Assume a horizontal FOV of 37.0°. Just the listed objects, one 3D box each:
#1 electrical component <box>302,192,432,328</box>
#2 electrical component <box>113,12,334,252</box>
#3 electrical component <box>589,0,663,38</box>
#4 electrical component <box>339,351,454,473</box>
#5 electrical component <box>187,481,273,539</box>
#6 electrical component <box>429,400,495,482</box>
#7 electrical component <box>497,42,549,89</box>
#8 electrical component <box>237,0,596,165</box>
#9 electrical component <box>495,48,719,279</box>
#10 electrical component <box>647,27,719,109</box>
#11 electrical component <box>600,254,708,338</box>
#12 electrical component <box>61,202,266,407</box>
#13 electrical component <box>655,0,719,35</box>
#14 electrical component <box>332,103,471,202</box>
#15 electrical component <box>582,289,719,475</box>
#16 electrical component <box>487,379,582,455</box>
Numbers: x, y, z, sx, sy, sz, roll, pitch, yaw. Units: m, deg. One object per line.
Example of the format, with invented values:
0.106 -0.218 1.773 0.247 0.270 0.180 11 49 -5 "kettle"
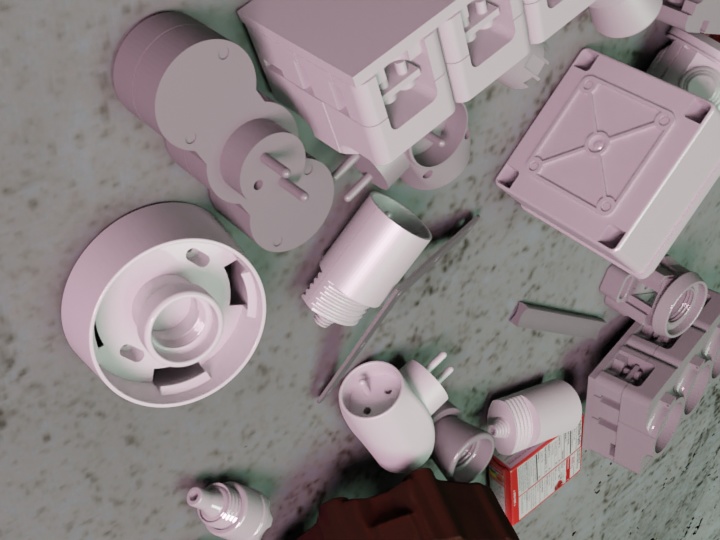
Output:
0.000 0.000 0.616 0.043 0.043 0.081 15 118 -50 "electrical component"
-0.050 -0.054 0.502 0.052 0.074 0.138 -47 141 -8 "electrical component"
0.151 -0.171 0.639 0.045 0.045 0.055 -53 141 0 "electrical component"
0.032 0.086 0.716 0.079 0.043 0.077 -42 140 -13 "electrical component"
-0.082 0.145 0.654 0.035 0.035 0.061 -52 139 -1 "electrical component"
0.061 0.119 0.760 0.045 0.055 0.045 -26 134 -30 "electrical component"
0.083 -0.126 0.611 0.046 0.040 0.040 15 107 -56 "electrical component"
0.032 -0.126 0.518 0.150 0.089 0.061 -39 139 -17 "electrical component"
0.161 -0.068 0.677 0.056 0.109 0.108 28 97 -49 "electrical component"
0.235 -0.127 0.731 0.080 0.080 0.051 13 114 -49 "electrical component"
0.240 0.018 0.863 0.078 0.057 0.058 -4 121 -44 "electrical component"
-0.097 0.017 0.537 0.099 0.064 0.099 -13 119 -26 "electrical component"
0.217 -0.183 0.688 0.089 0.056 0.050 -8 124 -42 "electrical component"
0.016 -0.070 0.581 0.079 0.044 0.077 -45 141 -9 "electrical component"
0.254 0.088 0.903 0.150 0.062 0.089 -41 141 -34 "electrical component"
0.130 0.115 0.837 0.081 0.043 0.043 -12 126 -39 "electrical component"
